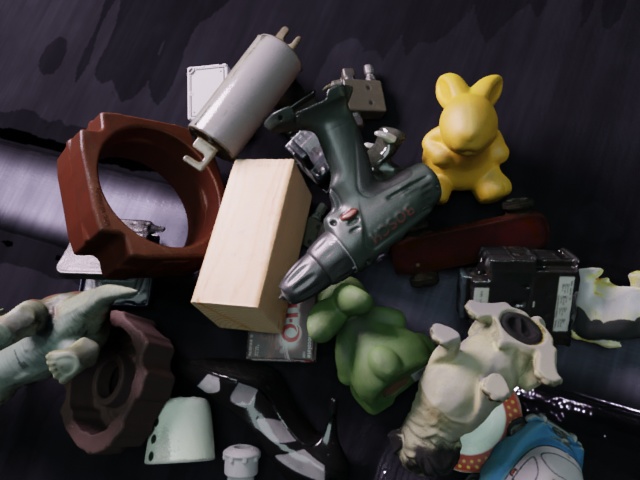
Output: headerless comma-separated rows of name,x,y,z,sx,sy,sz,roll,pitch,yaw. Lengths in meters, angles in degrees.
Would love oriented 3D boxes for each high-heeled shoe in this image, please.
high-heeled shoe,-0.078,0.241,0.682,0.249,0.086,0.145,12,93,19

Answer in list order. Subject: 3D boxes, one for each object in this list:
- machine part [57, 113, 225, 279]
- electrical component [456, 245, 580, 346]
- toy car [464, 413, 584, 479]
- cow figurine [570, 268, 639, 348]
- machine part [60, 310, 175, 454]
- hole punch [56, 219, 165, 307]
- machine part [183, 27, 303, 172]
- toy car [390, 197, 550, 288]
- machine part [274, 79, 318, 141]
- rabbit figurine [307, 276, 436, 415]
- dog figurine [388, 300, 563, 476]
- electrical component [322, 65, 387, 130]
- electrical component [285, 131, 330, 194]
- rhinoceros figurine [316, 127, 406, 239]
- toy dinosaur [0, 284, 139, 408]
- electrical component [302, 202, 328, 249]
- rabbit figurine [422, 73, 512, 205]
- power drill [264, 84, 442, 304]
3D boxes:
machine part,-0.225,-0.053,0.703,0.087,0.201,0.201,-28,72,38
electrical component,0.236,0.067,0.654,0.134,0.058,0.114,2,105,4
toy car,0.236,0.281,0.590,0.109,0.103,0.161,36,89,-3
cow figurine,0.389,0.084,0.644,0.168,0.068,0.098,4,83,13
machine part,-0.260,0.182,0.693,0.179,0.056,0.179,-17,60,32
hole punch,-0.289,0.033,0.760,0.142,0.092,0.116,0,47,6
machine part,-0.101,-0.194,0.738,0.079,0.079,0.243,30,77,14
toy car,0.194,0.004,0.702,0.202,0.053,0.089,-13,95,7
machine part,-0.054,-0.214,0.802,0.084,0.039,0.139,-35,75,4
rabbit figurine,0.043,0.112,0.662,0.121,0.159,0.170,-42,59,7
dog figurine,0.173,0.175,0.618,0.172,0.190,0.121,-7,43,-25
electrical component,0.051,-0.203,0.781,0.078,0.045,0.102,-9,76,-23
electrical component,-0.008,-0.115,0.728,0.048,0.119,0.075,-45,72,-3
rhinoceros figurine,0.064,-0.058,0.712,0.112,0.073,0.190,30,83,-3
toy dinosaur,-0.349,0.124,0.668,0.405,0.192,0.131,-22,105,11
electrical component,-0.002,-0.002,0.749,0.063,0.021,0.094,28,83,14
rabbit figurine,0.189,-0.131,0.675,0.122,0.173,0.162,8,82,14
power drill,0.014,-0.062,0.628,0.232,0.086,0.207,-28,87,-9
